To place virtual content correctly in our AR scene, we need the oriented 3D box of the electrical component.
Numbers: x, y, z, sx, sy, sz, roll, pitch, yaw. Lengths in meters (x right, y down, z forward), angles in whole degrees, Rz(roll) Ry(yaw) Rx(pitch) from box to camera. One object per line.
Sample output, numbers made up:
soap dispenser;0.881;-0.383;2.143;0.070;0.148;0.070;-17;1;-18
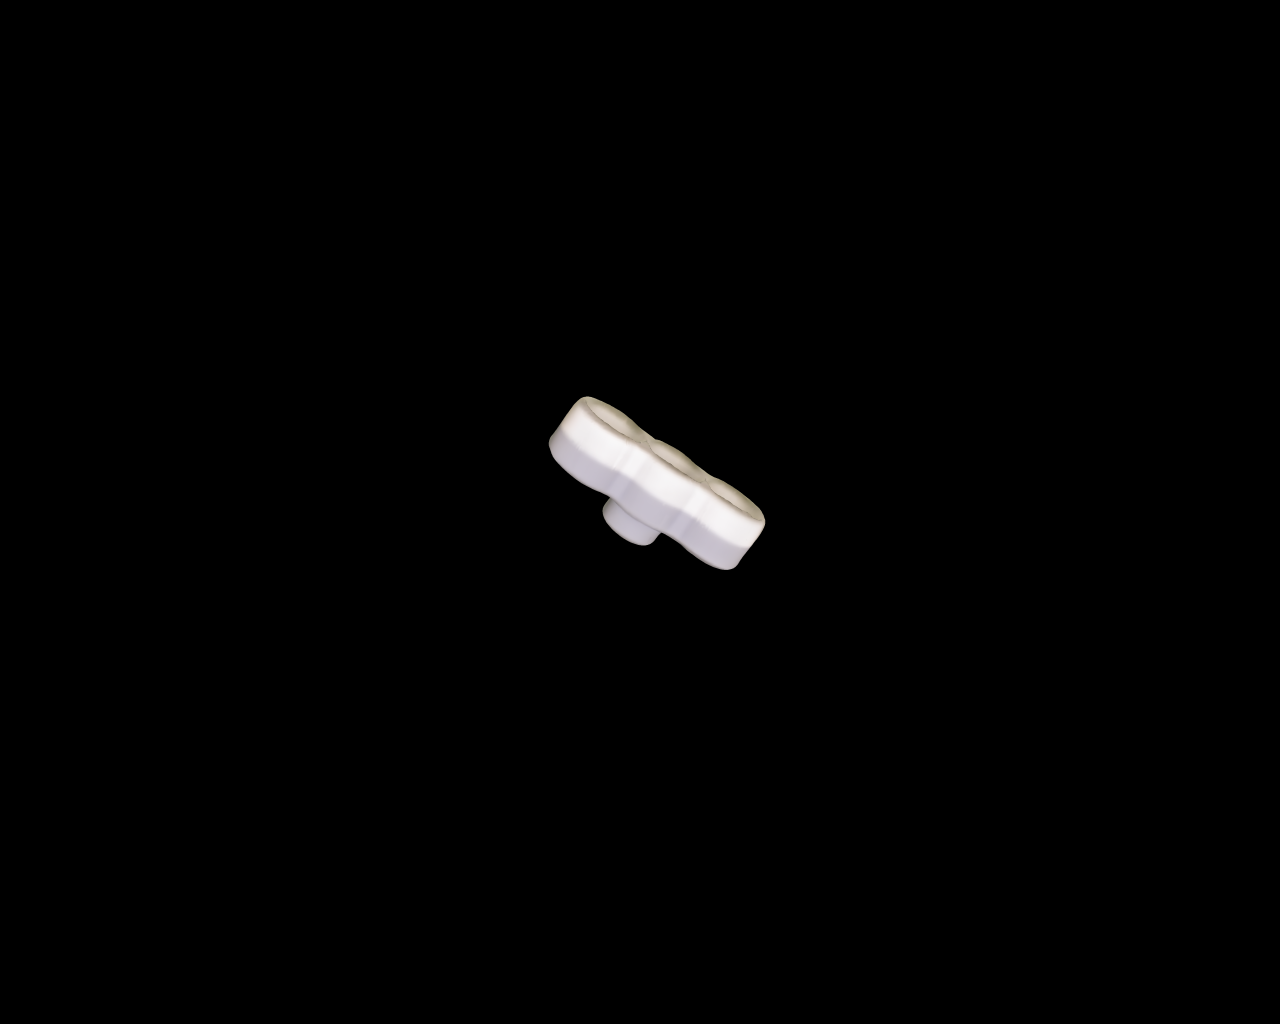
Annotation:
electrical component;0.001;-0.003;0.650;0.138;0.073;0.052;33;16;-11
